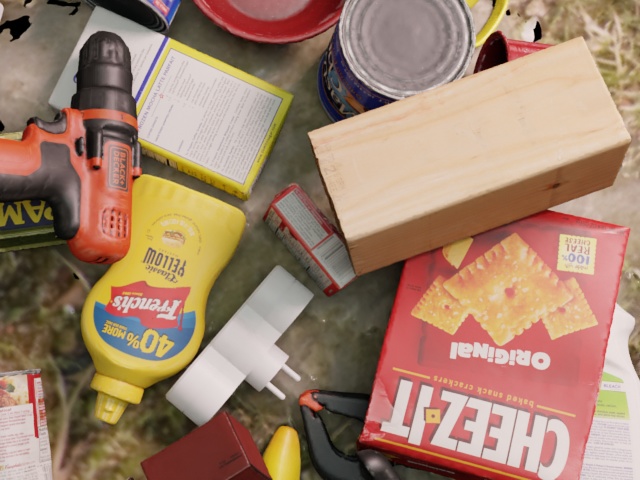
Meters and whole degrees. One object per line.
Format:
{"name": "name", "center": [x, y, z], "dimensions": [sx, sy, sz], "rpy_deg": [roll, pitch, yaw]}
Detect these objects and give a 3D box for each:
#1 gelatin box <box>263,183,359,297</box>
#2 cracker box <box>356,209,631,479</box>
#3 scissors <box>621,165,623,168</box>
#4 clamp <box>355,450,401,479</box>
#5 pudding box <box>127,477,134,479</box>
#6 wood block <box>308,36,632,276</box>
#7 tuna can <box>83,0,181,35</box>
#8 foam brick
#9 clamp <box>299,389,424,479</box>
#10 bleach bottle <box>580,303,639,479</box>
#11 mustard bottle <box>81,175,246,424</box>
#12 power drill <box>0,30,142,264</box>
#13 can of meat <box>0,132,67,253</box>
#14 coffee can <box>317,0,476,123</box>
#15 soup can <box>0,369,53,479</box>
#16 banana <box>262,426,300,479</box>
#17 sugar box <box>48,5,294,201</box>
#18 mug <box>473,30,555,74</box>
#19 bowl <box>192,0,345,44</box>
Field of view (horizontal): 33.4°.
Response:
{"name": "gelatin box", "center": [-0.006, 0.001, 0.853], "dimensions": [0.030, 0.073, 0.089], "rpy_deg": [-38, 88, -11]}
{"name": "cracker box", "center": [0.133, 0.077, 0.818], "dimensions": [0.164, 0.072, 0.213], "rpy_deg": [14, 74, 8]}
{"name": "scissors", "center": [0.166, -0.011, 0.901], "dimensions": [0.201, 0.016, 0.096], "rpy_deg": [-5, 81, -6]}
{"name": "clamp", "center": [0.083, 0.244, 0.815], "dimensions": [0.209, 0.036, 0.165], "rpy_deg": [12, 105, -23]}
{"name": "pudding box", "center": [-0.119, 0.233, 0.804], "dimensions": [0.113, 0.090, 0.039], "rpy_deg": [42, 81, 1]}
{"name": "wood block", "center": [0.105, -0.058, 0.777], "dimensions": [0.206, 0.091, 0.090], "rpy_deg": [-19, 70, 0]}
{"name": "tuna can", "center": [-0.155, -0.201, 0.856], "dimensions": [0.086, 0.086, 0.033], "rpy_deg": [24, 79, -3]}
{"name": "foam brick", "center": [-0.086, 0.179, 0.819], "dimensions": [0.078, 0.051, 0.053], "rpy_deg": [-31, 58, 1]}
{"name": "clamp", "center": [0.058, 0.175, 0.856], "dimensions": [0.120, 0.039, 0.171], "rpy_deg": [-40, 92, -10]}
{"name": "bleach bottle", "center": [0.225, 0.150, 0.864], "dimensions": [0.102, 0.068, 0.251], "rpy_deg": [5, 80, 2]}
{"name": "mustard bottle", "center": [-0.134, 0.052, 0.841], "dimensions": [0.096, 0.058, 0.191], "rpy_deg": [21, 82, -5]}
{"name": "power drill", "center": [-0.213, -0.083, 0.762], "dimensions": [0.187, 0.057, 0.184], "rpy_deg": [12, 68, -40]}
{"name": "can of meat", "center": [-0.221, -0.040, 0.844], "dimensions": [0.102, 0.057, 0.084], "rpy_deg": [-8, 81, -8]}
{"name": "coffee can", "center": [0.056, -0.142, 0.843], "dimensions": [0.102, 0.140, 0.103], "rpy_deg": [1, 83, -7]}
{"name": "soup can", "center": [-0.242, 0.152, 0.812], "dimensions": [0.068, 0.068, 0.102], "rpy_deg": [-7, 84, -7]}
{"name": "banana", "center": [-0.017, 0.250, 0.842], "dimensions": [0.069, 0.037, 0.198], "rpy_deg": [-21, 87, -25]}
{"name": "sugar box", "center": [-0.120, -0.110, 0.870], "dimensions": [0.176, 0.048, 0.093], "rpy_deg": [25, 81, 1]}
{"name": "mug", "center": [0.175, -0.110, 0.884], "dimensions": [0.081, 0.093, 0.117], "rpy_deg": [5, 104, -11]}
{"name": "bowl", "center": [-0.040, -0.234, 0.887], "dimensions": [0.162, 0.055, 0.162], "rpy_deg": [1, 83, -6]}
